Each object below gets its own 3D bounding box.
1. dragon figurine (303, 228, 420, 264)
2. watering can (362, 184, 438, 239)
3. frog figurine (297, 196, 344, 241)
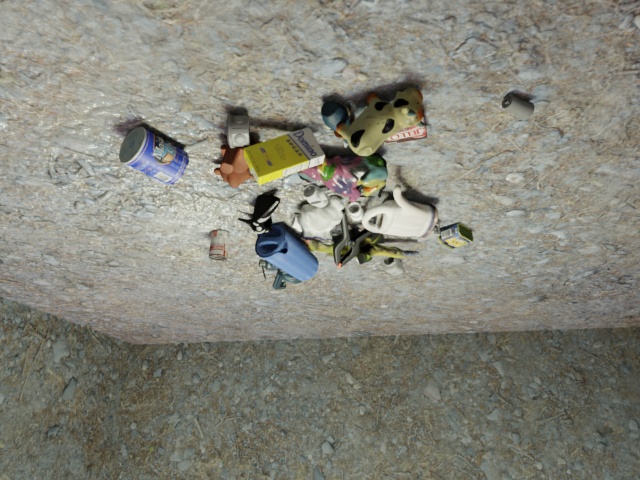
[{"bbox_3d":[0.136,0.036,1.914,0.409,0.123,0.241,11,172,-15],"label":"dragon figurine"},{"bbox_3d":[0.259,-0.080,1.576,0.224,0.105,0.342,6,162,-11],"label":"watering can"},{"bbox_3d":[0.005,-0.083,1.641,0.137,0.125,0.156,17,116,-13],"label":"frog figurine"}]
